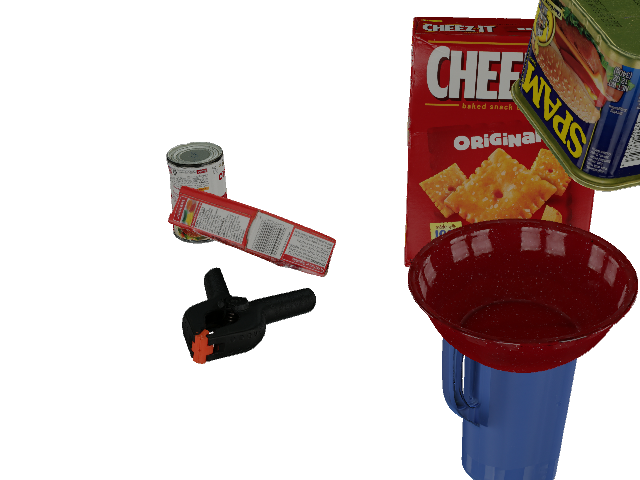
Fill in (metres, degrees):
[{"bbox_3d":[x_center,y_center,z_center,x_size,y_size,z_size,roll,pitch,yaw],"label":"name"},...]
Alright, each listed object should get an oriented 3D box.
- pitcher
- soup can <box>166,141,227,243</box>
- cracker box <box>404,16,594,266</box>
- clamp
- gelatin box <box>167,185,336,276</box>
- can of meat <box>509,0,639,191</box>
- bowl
[{"bbox_3d":[0.212,0.154,1.191,0.149,0.243,0.145,6,16,11],"label":"pitcher"},{"bbox_3d":[-0.144,-0.057,1.257,0.068,0.102,0.068,-2,29,1],"label":"soup can"},{"bbox_3d":[0.157,-0.081,0.931,0.164,0.214,0.072,2,25,4],"label":"cracker box"},{"bbox_3d":[-0.092,0.069,1.042,0.120,0.039,0.171,10,18,25],"label":"clamp"},{"bbox_3d":[-0.044,-0.005,0.709,0.073,0.030,0.089,19,-2,38],"label":"gelatin box"},{"bbox_3d":[0.151,-0.092,0.572,0.057,0.084,0.102,-11,48,-16],"label":"can of meat"},{"bbox_3d":[0.144,0.047,0.773,0.162,0.055,0.162,-3,32,2],"label":"bowl"}]
